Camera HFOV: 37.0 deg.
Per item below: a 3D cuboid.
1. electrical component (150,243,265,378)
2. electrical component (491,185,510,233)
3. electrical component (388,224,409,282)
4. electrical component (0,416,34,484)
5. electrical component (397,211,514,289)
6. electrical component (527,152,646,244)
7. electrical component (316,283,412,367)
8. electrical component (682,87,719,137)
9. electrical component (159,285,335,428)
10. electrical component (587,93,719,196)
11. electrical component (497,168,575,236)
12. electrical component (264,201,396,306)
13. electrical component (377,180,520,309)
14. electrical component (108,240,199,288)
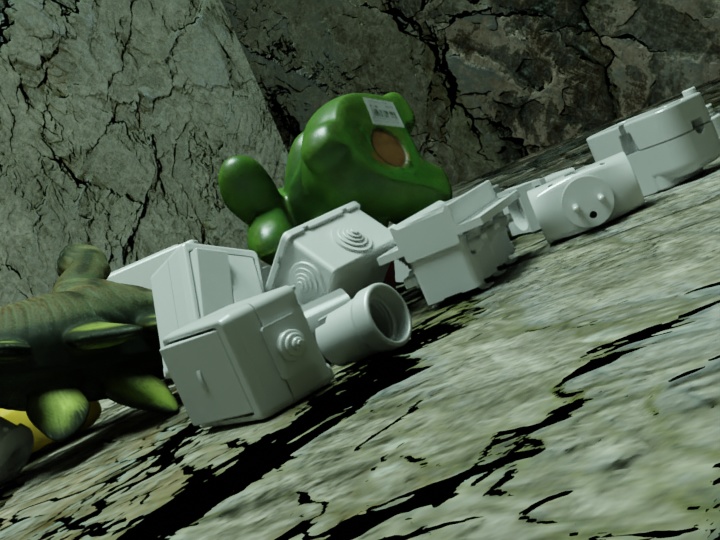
[{"bbox_3d":[-0.100,0.034,0.744,0.062,0.096,0.061,7,-33,-36],"label":"electrical component"},{"bbox_3d":[0.093,-0.042,1.061,0.100,0.048,0.100,-26,5,-37],"label":"electrical component"},{"bbox_3d":[0.000,0.000,1.015,0.138,0.052,0.074,-22,8,30],"label":"electrical component"},{"bbox_3d":[-0.282,0.129,0.811,0.062,0.048,0.048,24,23,18],"label":"electrical component"},{"bbox_3d":[0.079,-0.026,0.928,0.100,0.048,0.099,-23,4,3],"label":"electrical component"},{"bbox_3d":[0.166,-0.051,0.786,0.077,0.043,0.079,-23,4,12],"label":"electrical component"},{"bbox_3d":[0.001,0.034,0.641,0.046,0.040,0.040,-28,0,37],"label":"electrical component"},{"bbox_3d":[0.294,-0.127,0.924,0.035,0.061,0.035,-23,4,2],"label":"electrical component"},{"bbox_3d":[-0.066,0.052,0.621,0.061,0.061,0.096,-26,5,-36],"label":"electrical component"},{"bbox_3d":[0.236,-0.096,0.860,0.054,0.059,0.095,-26,5,-33],"label":"electrical component"},{"bbox_3d":[0.165,-0.062,0.963,0.064,0.042,0.081,-21,3,-14],"label":"electrical component"},{"bbox_3d":[-0.023,0.008,0.780,0.100,0.048,0.099,-28,-33,-50],"label":"electrical component"},{"bbox_3d":[0.071,-0.020,0.773,0.079,0.063,0.121,-22,4,23],"label":"electrical component"},{"bbox_3d":[-0.197,0.015,1.038,0.109,0.056,0.109,-24,4,-5],"label":"electrical component"}]
